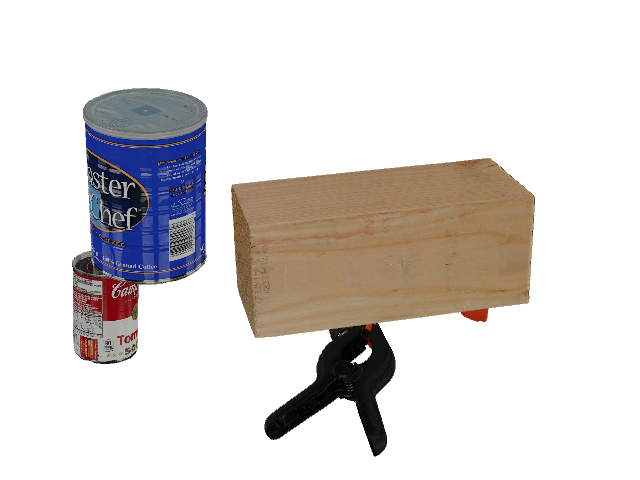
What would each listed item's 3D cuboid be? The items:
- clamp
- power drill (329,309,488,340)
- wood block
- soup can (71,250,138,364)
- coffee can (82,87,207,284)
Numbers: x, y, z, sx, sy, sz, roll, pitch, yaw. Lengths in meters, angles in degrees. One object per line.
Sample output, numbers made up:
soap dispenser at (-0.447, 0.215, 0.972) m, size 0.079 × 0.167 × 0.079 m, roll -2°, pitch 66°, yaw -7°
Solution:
clamp at (0.035, 0.144, 1.043) m, size 0.120 × 0.039 × 0.171 m, roll 16°, pitch 46°, yaw 24°
power drill at (0.094, 0.061, 1.222) m, size 0.187 × 0.057 × 0.184 m, roll -1°, pitch 28°, yaw -1°
wood block at (0.043, 0.003, 0.794) m, size 0.206 × 0.090 × 0.091 m, roll -6°, pitch 23°, yaw -11°
soup can at (-0.224, 0.069, 1.111) m, size 0.068 × 0.102 × 0.068 m, roll 4°, pitch 21°, yaw -2°
coffee can at (-0.149, -0.048, 0.917) m, size 0.103 × 0.140 × 0.103 m, roll 3°, pitch 28°, yaw -2°
